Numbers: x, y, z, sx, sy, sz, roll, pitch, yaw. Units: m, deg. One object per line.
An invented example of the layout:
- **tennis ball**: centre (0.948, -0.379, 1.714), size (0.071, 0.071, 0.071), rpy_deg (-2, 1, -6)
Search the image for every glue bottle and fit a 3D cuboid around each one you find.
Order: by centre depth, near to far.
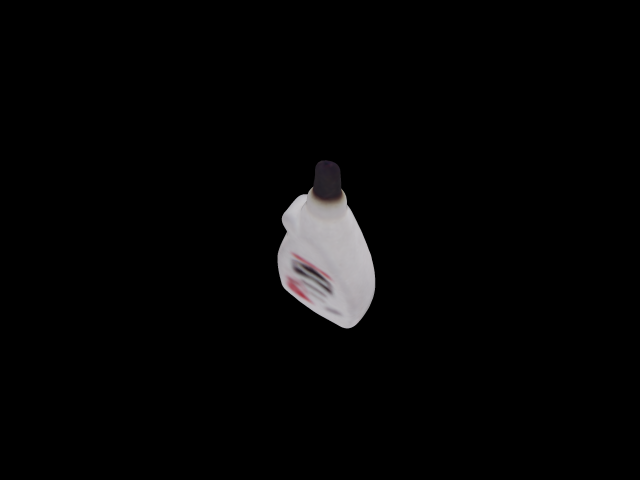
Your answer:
- **glue bottle**: centre (0.004, 0.001, 0.400), size (0.078, 0.173, 0.037), rpy_deg (28, 62, 16)
